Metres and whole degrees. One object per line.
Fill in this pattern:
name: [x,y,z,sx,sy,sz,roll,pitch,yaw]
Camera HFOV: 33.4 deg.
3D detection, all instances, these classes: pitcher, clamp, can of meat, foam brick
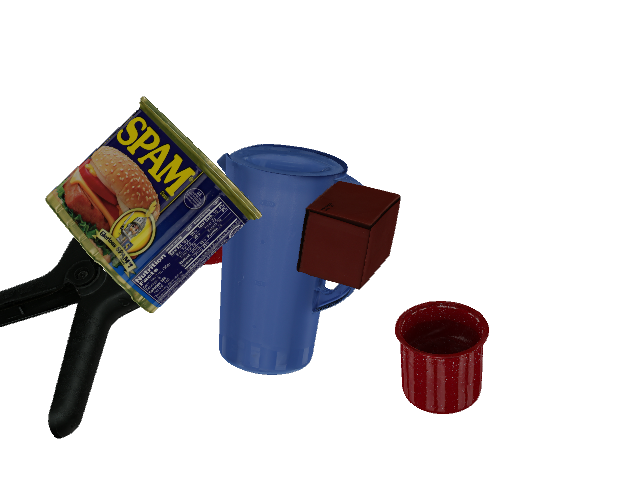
pitcher: [-0.040,0.023,1.178,0.144,0.243,0.149,0,19,-21]
clamp: [-0.187,0.036,0.821,0.165,0.209,0.036,22,-29,29]
can of meat: [-0.098,-0.020,0.610,0.102,0.084,0.057,44,-4,38]
foam brick: [0.022,-0.006,0.802,0.053,0.051,0.078,15,24,17]

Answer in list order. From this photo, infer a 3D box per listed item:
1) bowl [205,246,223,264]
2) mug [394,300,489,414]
bowl: [-0.145,-0.015,1.331,0.162,0.055,0.162,1,29,-1]
mug: [0.130,0.115,1.087,0.093,0.081,0.117,20,40,33]
